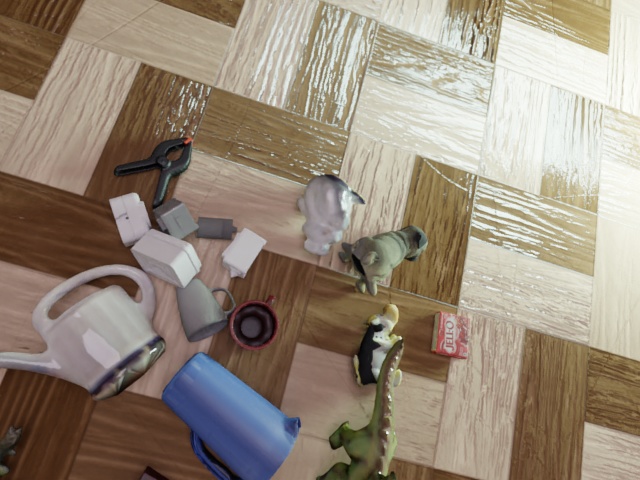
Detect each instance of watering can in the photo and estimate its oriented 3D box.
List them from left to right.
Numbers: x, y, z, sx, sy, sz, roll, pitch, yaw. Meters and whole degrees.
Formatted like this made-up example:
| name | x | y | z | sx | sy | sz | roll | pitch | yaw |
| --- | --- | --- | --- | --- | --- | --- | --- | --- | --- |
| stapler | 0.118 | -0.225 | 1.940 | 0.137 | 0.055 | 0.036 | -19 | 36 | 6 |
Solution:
| name | x | y | z | sx | sy | sz | roll | pitch | yaw |
| --- | --- | --- | --- | --- | --- | --- | --- | --- | --- |
| watering can | -0.425 | 0.187 | 0.903 | 0.225 | 0.102 | 0.353 | 47 | 53 | 5 |

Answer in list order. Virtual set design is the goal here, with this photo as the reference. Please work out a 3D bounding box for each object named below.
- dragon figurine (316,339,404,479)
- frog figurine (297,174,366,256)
| name | x | y | z | sx | sy | sz | roll | pitch | yaw |
| --- | --- | --- | --- | --- | --- | --- | --- | --- | --- |
| dragon figurine | 0.096 | 0.390 | 0.883 | 0.122 | 0.243 | 0.410 | 18 | 91 | -11 |
| frog figurine | 0.003 | -0.055 | 1.086 | 0.139 | 0.120 | 0.161 | 30 | 76 | 32 |
